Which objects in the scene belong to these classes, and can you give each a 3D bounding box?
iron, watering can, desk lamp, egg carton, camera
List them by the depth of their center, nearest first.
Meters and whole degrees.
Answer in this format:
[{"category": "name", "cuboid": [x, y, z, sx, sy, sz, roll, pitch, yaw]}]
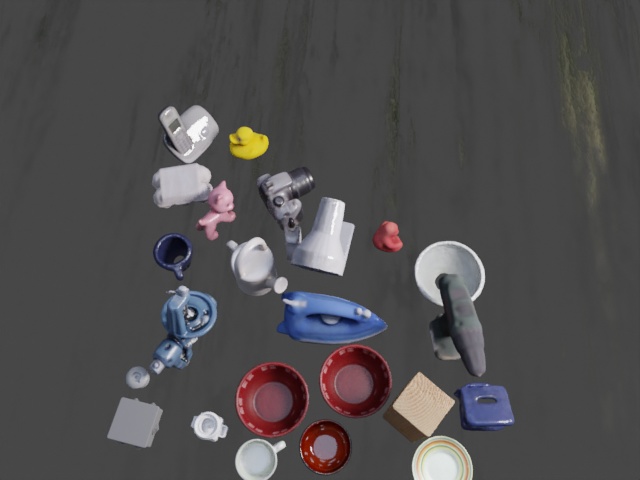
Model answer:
[{"category": "iron", "cuboid": [0.032, 0.168, 1.303, 0.258, 0.141, 0.118, 5, 68, 1]}, {"category": "watering can", "cuboid": [-0.147, 0.057, 1.318, 0.172, 0.194, 0.101, 18, 69, 7]}, {"category": "desk lamp", "cuboid": [0.012, 0.005, 1.330, 0.118, 0.213, 0.203, 13, 68, 5]}, {"category": "camera", "cuboid": [-0.075, -0.122, 1.442, 0.137, 0.101, 0.143, -28, 71, -11]}, {"category": "egg carton", "cuboid": [-0.351, -0.137, 1.462, 0.150, 0.069, 0.107, -10, 68, -5]}]

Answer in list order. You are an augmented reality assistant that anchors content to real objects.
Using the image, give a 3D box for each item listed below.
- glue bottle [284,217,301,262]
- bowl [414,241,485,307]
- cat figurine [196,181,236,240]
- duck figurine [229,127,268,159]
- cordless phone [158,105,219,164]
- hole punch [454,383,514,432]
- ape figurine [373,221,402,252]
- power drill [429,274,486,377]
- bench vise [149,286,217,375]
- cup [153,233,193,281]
[{"category": "glue bottle", "cuboid": [-0.065, -0.011, 1.358, 0.037, 0.173, 0.078, 1, 68, 0]}, {"category": "bowl", "cuboid": [0.304, 0.091, 1.373, 0.167, 0.075, 0.167, 0, 68, 0]}, {"category": "cat figurine", "cuboid": [-0.257, -0.077, 1.413, 0.067, 0.118, 0.128, 34, 72, 13]}, {"category": "duck figurine", "cuboid": [-0.190, -0.265, 1.507, 0.104, 0.086, 0.077, -8, 68, -4]}, {"category": "cordless phone", "cuboid": [-0.341, -0.297, 1.465, 0.094, 0.185, 0.148, 31, 71, 12]}, {"category": "hole punch", "cuboid": [0.358, 0.364, 1.254, 0.108, 0.091, 0.101, -1, 68, -1]}, {"category": "ape figurine", "cuboid": [0.169, -0.014, 1.406, 0.076, 0.092, 0.078, -5, 68, -3]}, {"category": "power drill", "cuboid": [0.301, 0.199, 1.257, 0.075, 0.208, 0.229, -7, 68, -3]}, {"category": "bench vise", "cuboid": [-0.298, 0.193, 1.247, 0.121, 0.220, 0.207, 9, 68, 4]}, {"category": "cup", "cuboid": [-0.339, 0.053, 1.371, 0.092, 0.095, 0.117, -18, 69, -8]}]
